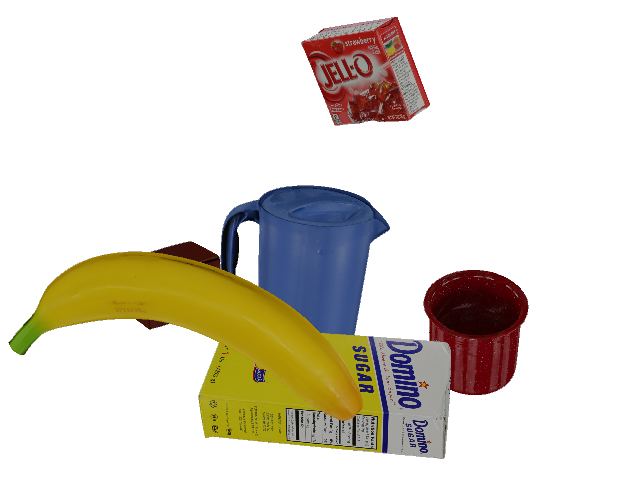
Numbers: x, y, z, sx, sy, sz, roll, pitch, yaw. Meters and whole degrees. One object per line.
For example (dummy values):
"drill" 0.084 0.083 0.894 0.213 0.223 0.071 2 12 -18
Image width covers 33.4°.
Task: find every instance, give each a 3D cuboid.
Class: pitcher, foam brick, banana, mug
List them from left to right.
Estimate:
"foam brick" -0.137 0.040 0.982 0.078 0.051 0.053 -17 27 -31
"banana" -0.069 0.046 0.586 0.198 0.070 0.037 11 13 5
"pitcher" -0.024 0.064 1.237 0.149 0.243 0.144 24 28 38
"mug" 0.140 0.080 0.988 0.093 0.081 0.117 -6 39 -3

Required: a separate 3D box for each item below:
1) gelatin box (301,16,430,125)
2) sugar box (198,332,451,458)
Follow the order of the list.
"gelatin box" 0.033 -0.127 0.815 0.030 0.073 0.089 -37 25 -32
"sugar box" 0.007 0.109 0.786 0.176 0.048 0.093 1 31 9
